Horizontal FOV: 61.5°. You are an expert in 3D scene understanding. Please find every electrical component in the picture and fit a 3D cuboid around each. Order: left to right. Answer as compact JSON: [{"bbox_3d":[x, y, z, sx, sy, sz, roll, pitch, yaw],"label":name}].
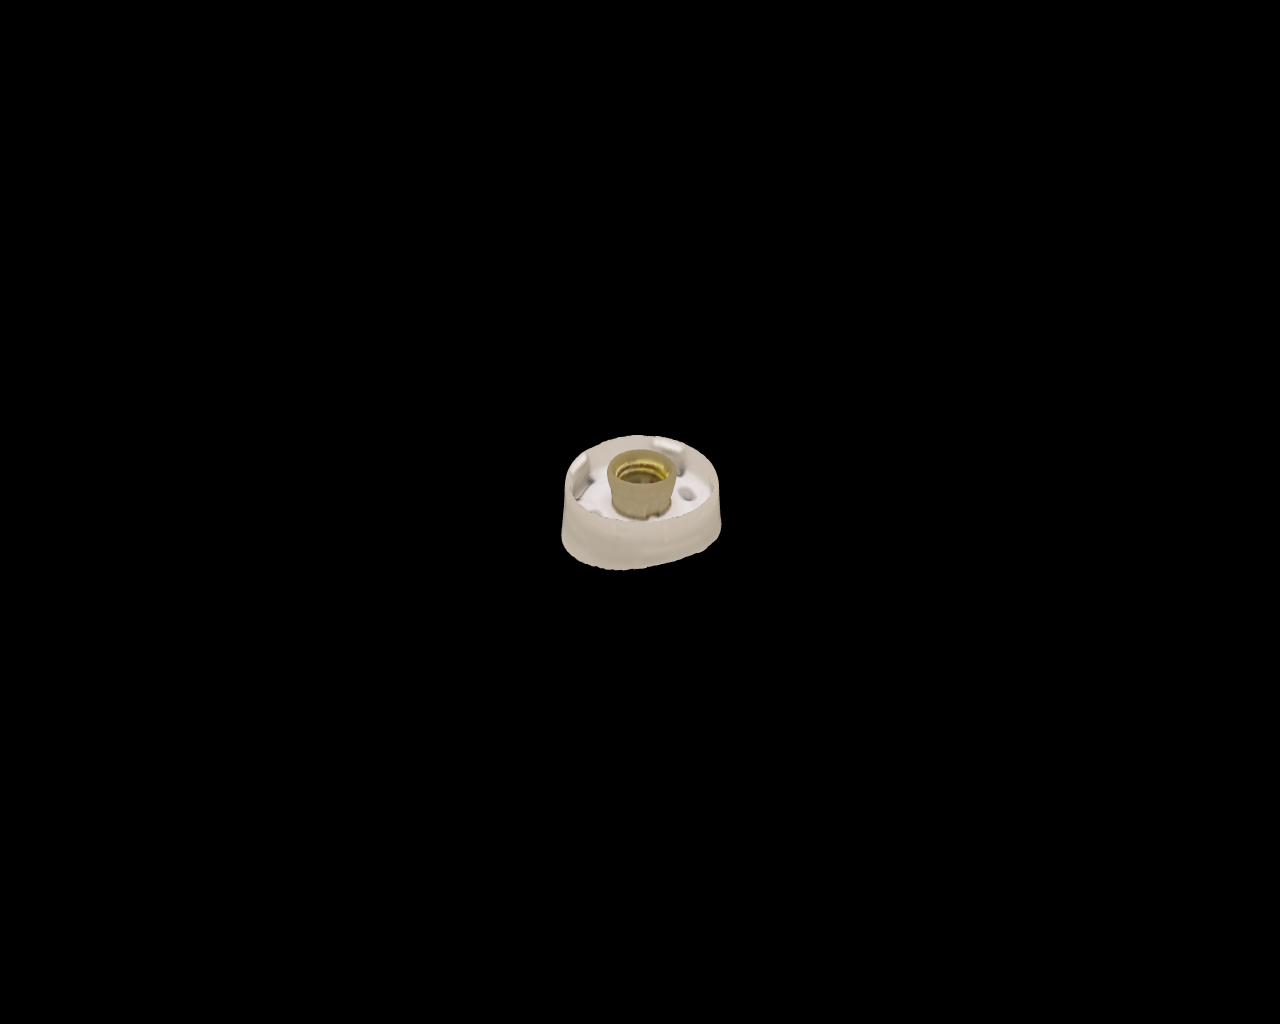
[{"bbox_3d":[0.001,-0.003,0.650,0.099,0.064,0.099,0,38,0],"label":"electrical component"}]
